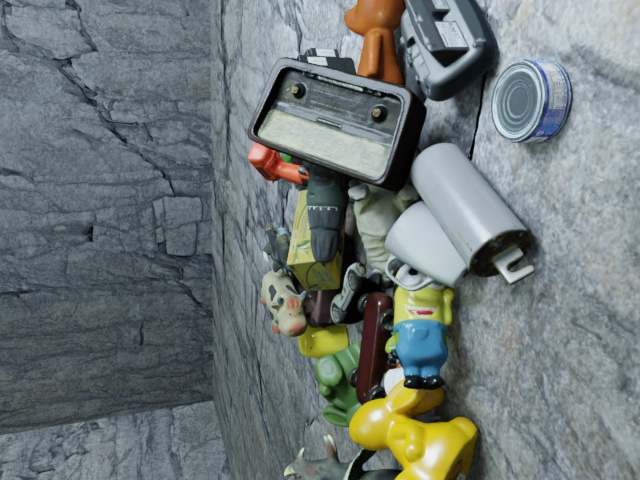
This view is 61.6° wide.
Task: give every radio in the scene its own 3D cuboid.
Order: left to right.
[{"bbox_3d":[0.023,-0.162,0.740,0.230,0.073,0.131,23,96,25],"label":"radio"}]

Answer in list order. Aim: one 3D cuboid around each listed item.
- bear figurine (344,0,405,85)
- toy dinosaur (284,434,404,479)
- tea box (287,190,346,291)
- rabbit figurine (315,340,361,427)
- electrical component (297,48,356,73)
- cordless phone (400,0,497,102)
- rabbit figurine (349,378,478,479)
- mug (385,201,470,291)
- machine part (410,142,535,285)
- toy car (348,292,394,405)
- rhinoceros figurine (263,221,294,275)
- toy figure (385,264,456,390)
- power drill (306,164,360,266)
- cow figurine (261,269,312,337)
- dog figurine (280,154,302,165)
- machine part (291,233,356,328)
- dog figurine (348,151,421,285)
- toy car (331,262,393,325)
[{"bbox_3d":[0.069,-0.297,0.821,0.120,0.132,0.195,-28,-69,-69],"label":"bear figurine"},{"bbox_3d":[0.124,0.412,0.803,0.405,0.131,0.192,-2,72,46],"label":"toy dinosaur"},{"bbox_3d":[-0.002,-0.003,0.977,0.098,0.068,0.170,57,-149,-48],"label":"tea box"},{"bbox_3d":[0.056,0.297,1.002,0.170,0.121,0.159,62,148,19],"label":"rabbit figurine"},{"bbox_3d":[0.010,-0.297,1.012,0.058,0.115,0.134,135,128,-60],"label":"electrical component"},{"bbox_3d":[0.149,-0.225,0.712,0.184,0.089,0.146,98,160,-62],"label":"cordless phone"},{"bbox_3d":[0.118,0.269,0.743,0.173,0.121,0.162,15,80,41],"label":"rabbit figurine"},{"bbox_3d":[0.142,0.021,0.698,0.107,0.109,0.080,39,180,26],"label":"mug"},{"bbox_3d":[0.175,-0.040,0.646,0.079,0.079,0.243,104,154,-42],"label":"machine part"},{"bbox_3d":[0.093,0.185,0.895,0.089,0.053,0.202,26,114,61],"label":"toy car"},{"bbox_3d":[-0.068,0.020,1.118,0.190,0.073,0.112,-157,54,-67],"label":"rhinoceros figurine"},{"bbox_3d":[0.135,0.114,0.740,0.089,0.082,0.180,137,141,-59],"label":"toy figure"},{"bbox_3d":[0.030,-0.086,0.887,0.207,0.086,0.231,-20,-68,-65],"label":"power drill"},{"bbox_3d":[-0.072,0.131,1.131,0.195,0.085,0.127,-120,26,-53],"label":"cow figurine"},{"bbox_3d":[-0.039,-0.254,1.183,0.192,0.108,0.219,-128,43,-63],"label":"dog figurine"},{"bbox_3d":[0.006,0.066,1.139,0.201,0.087,0.201,-128,40,-58],"label":"machine part"},{"bbox_3d":[0.104,-0.044,0.842,0.190,0.121,0.172,82,-156,-47],"label":"dog figurine"},{"bbox_3d":[0.072,0.095,0.969,0.201,0.073,0.056,110,150,-50],"label":"toy car"}]
